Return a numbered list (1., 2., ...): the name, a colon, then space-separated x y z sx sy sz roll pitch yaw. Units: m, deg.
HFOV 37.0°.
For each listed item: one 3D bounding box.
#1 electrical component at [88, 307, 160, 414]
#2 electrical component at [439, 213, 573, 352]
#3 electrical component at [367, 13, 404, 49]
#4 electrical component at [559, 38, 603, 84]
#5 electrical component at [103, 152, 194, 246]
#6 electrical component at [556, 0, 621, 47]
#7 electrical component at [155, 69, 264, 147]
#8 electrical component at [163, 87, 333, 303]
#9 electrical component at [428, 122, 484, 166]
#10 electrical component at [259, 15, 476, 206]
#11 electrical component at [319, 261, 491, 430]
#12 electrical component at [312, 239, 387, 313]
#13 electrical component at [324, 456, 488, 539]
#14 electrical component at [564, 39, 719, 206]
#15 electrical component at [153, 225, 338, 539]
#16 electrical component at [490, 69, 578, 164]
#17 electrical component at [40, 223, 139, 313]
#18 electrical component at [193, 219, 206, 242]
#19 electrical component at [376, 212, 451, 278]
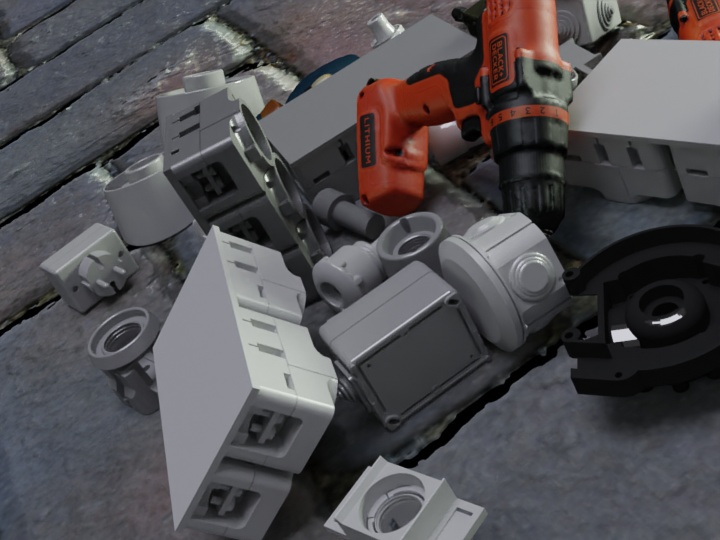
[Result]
1. electrical component: -0.165 0.065 0.799 0.078 0.057 0.058 16 54 48
2. electrical component: 0.089 0.006 0.667 0.051 0.080 0.080 -32 33 -13
3. electrical component: 0.031 -0.211 1.011 0.048 0.062 0.048 -32 23 15
4. electrical component: 0.159 -0.142 0.845 0.064 0.042 0.081 -35 32 -1
5. electrical component: -0.191 -0.073 1.019 0.099 0.064 0.099 -22 20 9
6. electrical component: 0.165 -0.213 0.907 0.100 0.048 0.100 -6 20 34
7. electrical component: -0.147 -0.162 1.050 0.108 0.060 0.108 -11 14 3
8. electrical component: -0.080 -0.050 0.802 0.062 0.150 0.089 -25 33 8
9. electrical component: 0.082 -0.113 0.865 0.065 0.044 0.044 -30 33 8
10. electrical component: 0.016 -0.134 0.924 0.186 0.060 0.105 -33 33 -4
11. electrical component: 0.021 0.048 0.676 0.096 0.061 0.061 -35 33 -8
12. electrical component: 0.000 0.000 0.775 0.048 0.048 0.062 12 44 46
13. electrical component: 0.027 0.136 0.553 0.081 0.063 0.042 11 50 45
14. electrical component: 0.231 -0.095 0.710 0.186 0.060 0.105 15 53 47
15. electrical component: -0.076 0.068 0.678 0.105 0.060 0.186 -61 26 21
16. electrical component: 0.144 -0.112 0.794 0.079 0.077 0.044 1 33 -22
17. electrical component: -0.229 0.001 0.942 0.066 0.047 0.077 -41 32 -22
18. electrical component: -0.108 -0.048 0.922 0.040 0.040 0.078 13 51 46
19. electrical component: 0.043 -0.007 0.747 0.055 0.047 0.055 -20 34 14
